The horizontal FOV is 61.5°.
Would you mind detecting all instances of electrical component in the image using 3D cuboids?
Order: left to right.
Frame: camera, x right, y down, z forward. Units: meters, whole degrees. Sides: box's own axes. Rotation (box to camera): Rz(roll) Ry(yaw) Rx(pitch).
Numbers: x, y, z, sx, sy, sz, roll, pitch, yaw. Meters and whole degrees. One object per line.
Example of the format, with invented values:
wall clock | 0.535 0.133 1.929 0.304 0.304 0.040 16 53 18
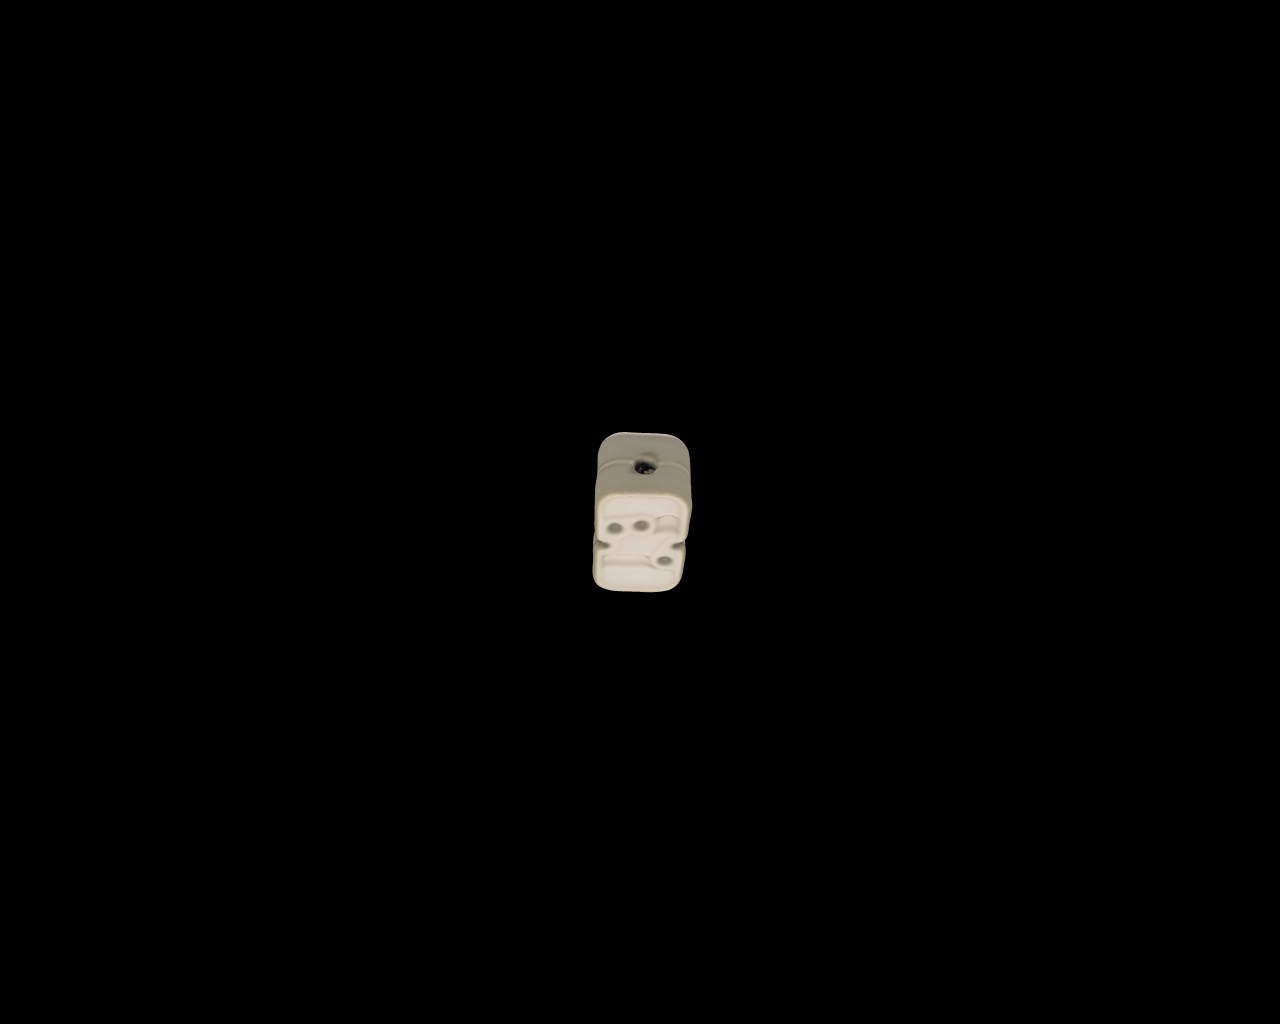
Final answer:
electrical component | 0.001 -0.003 0.650 0.054 0.059 0.095 2 -40 -2
